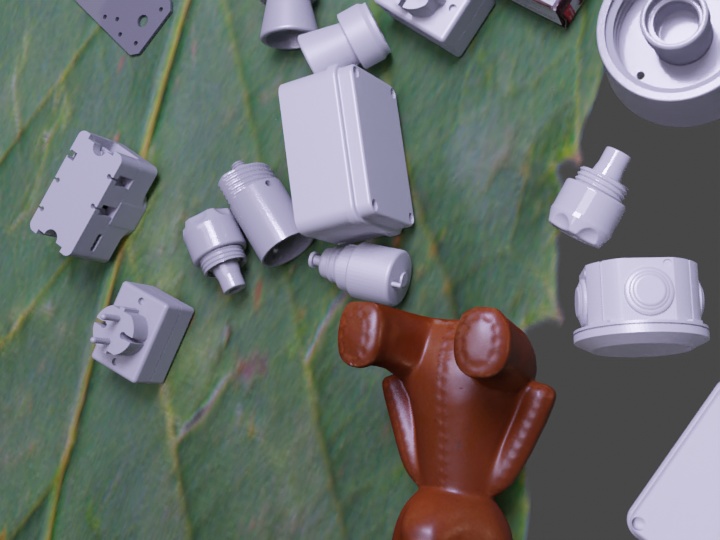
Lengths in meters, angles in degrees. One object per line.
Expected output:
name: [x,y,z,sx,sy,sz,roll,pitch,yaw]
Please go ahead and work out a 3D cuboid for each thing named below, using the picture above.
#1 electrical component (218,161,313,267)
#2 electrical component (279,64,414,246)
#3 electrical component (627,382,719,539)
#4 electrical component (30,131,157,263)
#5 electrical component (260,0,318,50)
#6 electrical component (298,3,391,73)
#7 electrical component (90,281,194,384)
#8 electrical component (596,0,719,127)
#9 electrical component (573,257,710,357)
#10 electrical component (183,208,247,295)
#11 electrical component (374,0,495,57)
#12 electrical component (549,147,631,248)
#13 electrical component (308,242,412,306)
electrical component: [-0.073,-0.047,0.798,0.043,0.043,0.081,-38,70,16]
electrical component: [-0.008,-0.079,0.754,0.057,0.078,0.113,-13,78,25]
electrical component: [0.220,0.127,0.634,0.078,0.057,0.113,36,99,24]
electrical component: [-0.208,-0.056,0.854,0.050,0.056,0.089,34,98,24]
electrical component: [-0.054,-0.199,0.808,0.045,0.045,0.055,-7,80,24]
electrical component: [-0.011,-0.162,0.780,0.055,0.045,0.045,-27,73,8]
electrical component: [-0.175,0.047,0.814,0.047,0.077,0.065,26,94,25]
electrical component: [0.202,-0.149,0.676,0.108,0.060,0.108,-3,82,24]
electrical component: [0.171,0.024,0.658,0.080,0.080,0.051,-6,76,24]
electrical component: [-0.105,-0.012,0.809,0.043,0.043,0.062,-30,74,19]
electrical component: [0.045,-0.192,0.744,0.066,0.077,0.047,37,99,24]
electrical component: [0.153,-0.049,0.695,0.043,0.043,0.062,30,95,25]
electrical component: [0.000,0.000,0.760,0.078,0.040,0.040,12,89,26]
